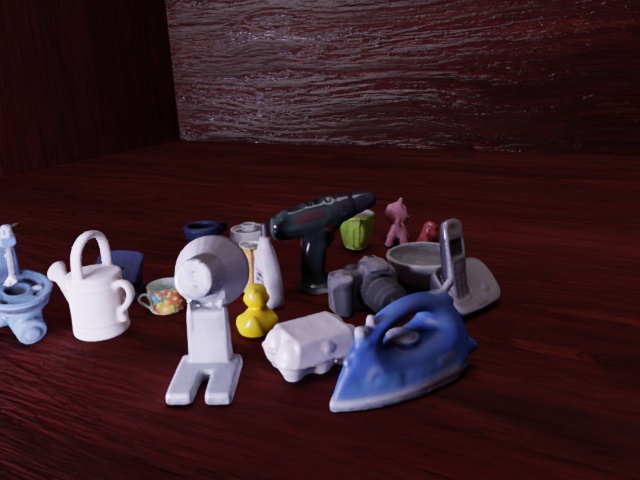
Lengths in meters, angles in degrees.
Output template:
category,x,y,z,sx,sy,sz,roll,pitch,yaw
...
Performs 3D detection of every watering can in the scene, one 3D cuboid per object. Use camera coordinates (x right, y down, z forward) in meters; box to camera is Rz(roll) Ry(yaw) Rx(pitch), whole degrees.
category,x,y,z,sx,sy,sz,roll,pitch,yaw
watering can,-0.422,0.078,1.055,0.173,0.194,0.101,-2,17,-1

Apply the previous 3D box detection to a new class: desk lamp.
category,x,y,z,sx,sy,sz,roll,pitch,yaw
desk lamp,-0.173,0.111,0.888,0.118,0.214,0.203,-2,17,0

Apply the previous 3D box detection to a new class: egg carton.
category,x,y,z,sx,sy,sz,roll,pitch,yaw
egg carton,-0.010,0.170,0.922,0.151,0.069,0.107,-11,20,-27

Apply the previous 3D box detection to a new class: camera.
category,x,y,z,sx,sy,sz,roll,pitch,yaw
camera,0.099,0.094,1.101,0.143,0.101,0.136,-8,18,-18

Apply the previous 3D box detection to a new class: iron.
category,x,y,z,sx,sy,sz,roll,pitch,yaw
iron,0.118,0.149,0.853,0.259,0.141,0.118,-14,21,-34

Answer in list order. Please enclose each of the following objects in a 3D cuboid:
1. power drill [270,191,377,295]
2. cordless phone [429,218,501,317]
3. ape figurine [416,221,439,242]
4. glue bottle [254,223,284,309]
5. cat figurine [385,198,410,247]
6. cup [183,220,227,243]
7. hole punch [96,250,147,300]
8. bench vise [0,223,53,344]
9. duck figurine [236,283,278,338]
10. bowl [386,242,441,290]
category,x,y,z,sx,sy,sz,roll,pitch,yaw
power drill,0.011,0.004,1.216,0.230,0.208,0.075,-6,18,-13
cordless phone,0.278,0.044,1.096,0.148,0.185,0.093,-17,23,-39
ape figurine,0.268,0.000,1.395,0.076,0.092,0.078,7,20,27
glue bottle,-0.108,0.048,1.149,0.037,0.173,0.077,-14,21,-32
cat figurine,0.206,-0.053,1.528,0.067,0.118,0.128,0,18,7
cup,-0.283,0.003,1.446,0.118,0.095,0.091,-17,23,-40
hole punch,-0.433,0.077,1.232,0.108,0.091,0.101,-2,17,1
bench vise,-0.587,0.070,1.058,0.206,0.220,0.122,8,20,29
duck figurine,-0.117,0.123,1.055,0.077,0.086,0.104,-1,17,4
bowl,0.225,0.062,1.230,0.167,0.075,0.167,-2,17,1
